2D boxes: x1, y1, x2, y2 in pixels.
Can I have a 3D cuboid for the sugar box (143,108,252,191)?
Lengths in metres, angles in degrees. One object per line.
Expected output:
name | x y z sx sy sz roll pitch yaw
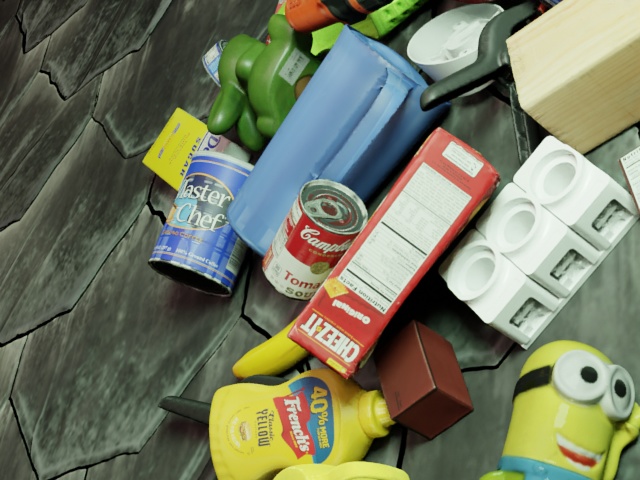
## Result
sugar box | -0.164 -0.106 1.392 0.093 0.048 0.176 -58 34 1

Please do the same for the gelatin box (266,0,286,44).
gelatin box | -0.034 -0.264 1.352 0.073 0.030 0.089 23 96 55

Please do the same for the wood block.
wood block | 0.267 -0.170 0.874 0.206 0.090 0.090 -32 43 32

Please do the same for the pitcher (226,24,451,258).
pitcher | 0.012 -0.086 1.088 0.145 0.149 0.243 46 106 33

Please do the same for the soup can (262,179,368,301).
soup can | -0.007 0.001 1.010 0.068 0.068 0.102 -97 28 -42

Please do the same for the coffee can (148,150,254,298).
coffee can | -0.124 -0.018 1.228 0.103 0.102 0.140 1 65 51

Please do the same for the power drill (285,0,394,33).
power drill | 0.051 -0.310 1.097 0.185 0.057 0.187 -9 56 45

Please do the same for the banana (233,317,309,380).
banana | -0.017 0.088 1.078 0.198 0.037 0.069 -45 19 15

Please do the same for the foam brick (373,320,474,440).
foam brick | 0.087 0.119 0.910 0.053 0.051 0.078 -41 38 24

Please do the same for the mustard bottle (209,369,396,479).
mustard bottle | -0.009 0.168 0.966 0.192 0.058 0.096 -15 68 29

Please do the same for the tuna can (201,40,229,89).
tuna can | -0.110 -0.217 1.376 0.034 0.086 0.086 -41 38 19

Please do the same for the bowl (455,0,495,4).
bowl | 0.170 -0.286 1.070 0.162 0.055 0.162 -20 37 16

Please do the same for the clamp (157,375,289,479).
clamp | -0.092 0.189 1.083 0.210 0.036 0.164 -39 47 23

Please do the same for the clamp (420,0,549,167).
clamp | 0.181 -0.148 0.983 0.171 0.120 0.039 -52 4 -20

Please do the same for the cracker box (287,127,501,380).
cracker box | 0.068 0.009 0.934 0.214 0.072 0.164 -54 -4 6

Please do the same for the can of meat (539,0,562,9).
can of meat | 0.237 -0.253 0.969 0.084 0.057 0.102 39 98 14

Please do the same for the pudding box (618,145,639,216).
pudding box | 0.283 -0.039 0.802 0.090 0.039 0.113 -36 39 30
